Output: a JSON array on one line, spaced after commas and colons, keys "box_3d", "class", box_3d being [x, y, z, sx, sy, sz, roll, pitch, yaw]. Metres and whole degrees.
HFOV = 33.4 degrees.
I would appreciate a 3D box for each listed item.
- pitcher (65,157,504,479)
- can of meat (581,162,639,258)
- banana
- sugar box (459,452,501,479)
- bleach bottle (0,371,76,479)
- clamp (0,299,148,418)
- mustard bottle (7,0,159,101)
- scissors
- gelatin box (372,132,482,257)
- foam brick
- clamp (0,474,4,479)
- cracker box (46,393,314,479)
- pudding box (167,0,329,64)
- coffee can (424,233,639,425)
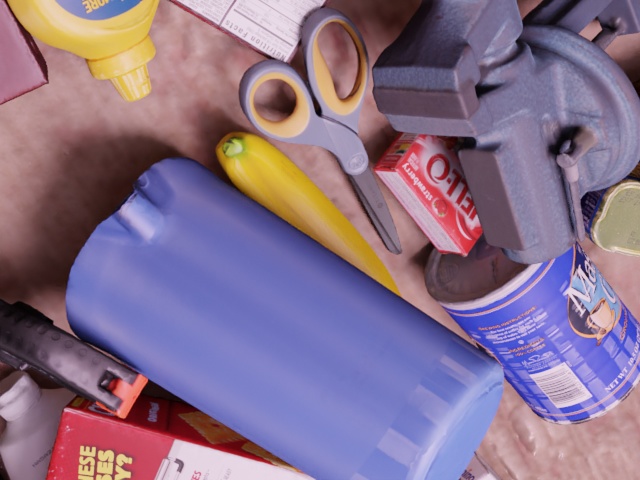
[{"box_3d": [-0.018, 0.065, 0.639, 0.243, 0.149, 0.145, 30, 115, 21], "class": "pitcher"}, {"box_3d": [0.218, -0.026, 0.751, 0.102, 0.084, 0.057, 10, 110, -19], "class": "can of meat"}, {"box_3d": [-0.010, -0.012, 0.705, 0.037, 0.069, 0.197, -37, 126, 15], "class": "banana"}, {"box_3d": [0.086, 0.258, 0.865, 0.176, 0.048, 0.093, -41, 117, 1], "class": "sugar box"}, {"box_3d": [-0.134, 0.184, 0.759, 0.102, 0.068, 0.250, -45, 114, -20], "class": "bleach bottle"}, {"box_3d": [-0.184, 0.051, 0.623, 0.039, 0.172, 0.120, -66, 159, -11], "class": "clamp"}, {"box_3d": [-0.139, -0.166, 0.595, 0.096, 0.058, 0.191, -44, 127, -38], "class": "mustard bottle"}, {"box_3d": [0.003, -0.053, 0.697, 0.096, 0.016, 0.202, -22, 128, -16], "class": "scissors"}, {"box_3d": [0.088, -0.044, 0.722, 0.089, 0.030, 0.073, 49, 68, -27], "class": "gelatin box"}, {"box_3d": [-0.198, -0.120, 0.614, 0.051, 0.053, 0.078, -25, 119, -3], "class": "foam brick"}, {"box_3d": [-0.296, 0.172, 0.727, 0.164, 0.036, 0.209, -43, 113, 7], "class": "clamp"}, {"box_3d": [-0.069, 0.197, 0.676, 0.213, 0.072, 0.164, 15, 99, 0], "class": "cracker box"}, {"box_3d": [-0.031, -0.174, 0.643, 0.090, 0.039, 0.113, 28, 107, -27], "class": "pudding box"}, {"box_3d": [0.155, 0.049, 0.757, 0.103, 0.103, 0.140, -40, 117, 5], "class": "coffee can"}]
